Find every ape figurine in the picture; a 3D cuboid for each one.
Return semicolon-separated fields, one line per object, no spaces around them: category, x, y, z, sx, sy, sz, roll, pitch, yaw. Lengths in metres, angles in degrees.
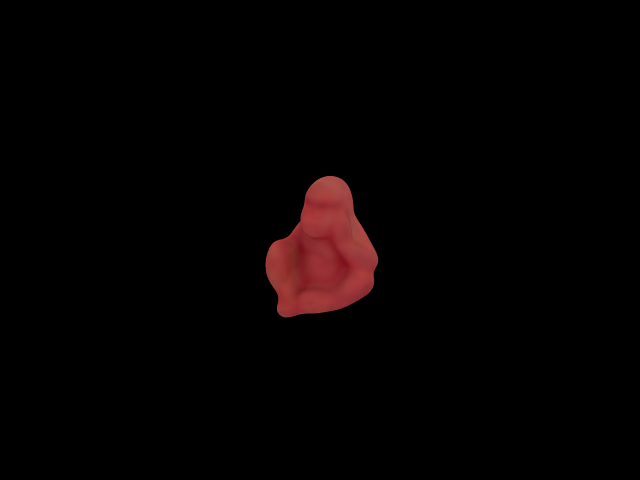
ape figurine;0.004;0.001;0.400;0.077;0.092;0.076;8;18;27
